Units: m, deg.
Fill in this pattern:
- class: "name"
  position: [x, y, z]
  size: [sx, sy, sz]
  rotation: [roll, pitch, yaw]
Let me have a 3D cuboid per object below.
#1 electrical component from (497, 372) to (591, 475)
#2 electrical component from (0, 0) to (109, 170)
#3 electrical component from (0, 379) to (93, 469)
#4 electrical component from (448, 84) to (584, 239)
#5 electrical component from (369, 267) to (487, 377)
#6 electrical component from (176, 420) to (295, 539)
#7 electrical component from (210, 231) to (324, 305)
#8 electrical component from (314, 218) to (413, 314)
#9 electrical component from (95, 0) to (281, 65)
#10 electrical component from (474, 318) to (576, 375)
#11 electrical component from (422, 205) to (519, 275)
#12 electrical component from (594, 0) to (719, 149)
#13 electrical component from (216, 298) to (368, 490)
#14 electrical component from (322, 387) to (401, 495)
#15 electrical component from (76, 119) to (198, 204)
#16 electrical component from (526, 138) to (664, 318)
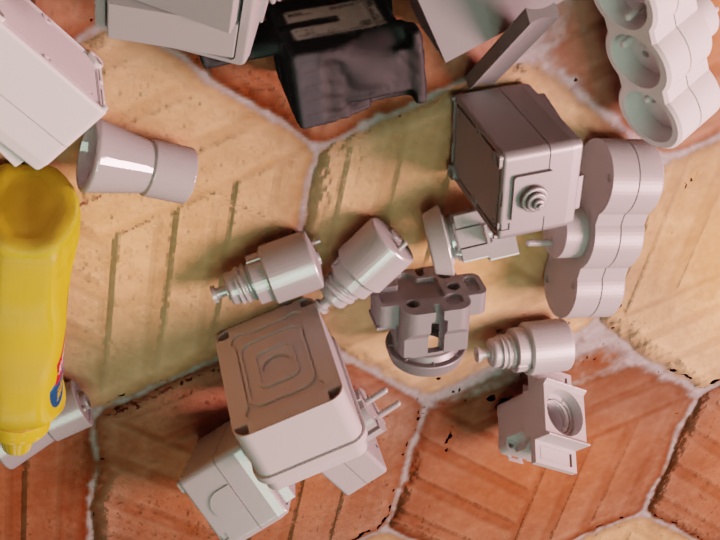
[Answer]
- class: "electrical component"
  position: [0.140, 0.118, 0.833]
  size: [0.042, 0.081, 0.064]
  rotation: [19, 147, -27]
- class: "electrical component"
  position: [-0.189, -0.107, 0.565]
  size: [0.061, 0.061, 0.096]
  rotation: [-38, 128, 13]
- class: "electrical component"
  position: [-0.216, 0.102, 0.731]
  size: [0.065, 0.044, 0.044]
  rotation: [-24, 130, -5]
- class: "electrical component"
  position: [0.100, -0.066, 0.664]
  size: [0.061, 0.096, 0.061]
  rotation: [-12, 129, -13]
- class: "electrical component"
  position: [0.047, 0.037, 0.752]
  size: [0.078, 0.058, 0.057]
  rotation: [-7, 125, -12]
- class: "electrical component"
  position: [-0.082, 0.143, 0.774]
  size: [0.061, 0.096, 0.061]
  rotation: [-32, 99, 9]
- class: "electrical component"
  position: [-0.059, 0.003, 0.703]
  size: [0.078, 0.040, 0.040]
  rotation: [-20, 129, -2]
- class: "electrical component"
  position: [0.000, 0.000, 0.719]
  size: [0.078, 0.040, 0.040]
  rotation: [-43, 126, 17]
- class: "electrical component"
  position: [-0.082, -0.146, 0.542]
  size: [0.096, 0.061, 0.061]
  rotation: [14, 147, -5]
- class: "electrical component"
  position: [0.124, 0.059, 0.803]
  size: [0.078, 0.040, 0.040]
  rotation: [-5, 128, -13]
- class: "electrical component"
  position: [0.073, -0.023, 0.716]
  size: [0.055, 0.066, 0.048]
  rotation: [-13, 95, 3]
- class: "electrical component"
  position: [0.194, -0.149, 0.660]
  size: [0.074, 0.052, 0.138]
  rotation: [-40, 131, -15]
- class: "electrical component"
  position: [-0.046, 0.082, 0.721]
  size: [0.078, 0.113, 0.057]
  rotation: [-23, 127, 0]
- class: "electrical component"
  position: [-0.006, 0.113, 0.799]
  size: [0.076, 0.047, 0.083]
  rotation: [-34, 128, 10]
- class: "electrical component"
  position: [-0.129, -0.061, 0.633]
  size: [0.065, 0.044, 0.044]
  rotation: [10, 123, -29]
- class: "electrical component"
  position: [0.150, -0.026, 0.738]
  size: [0.074, 0.052, 0.138]
  rotation: [-1, 126, -16]
